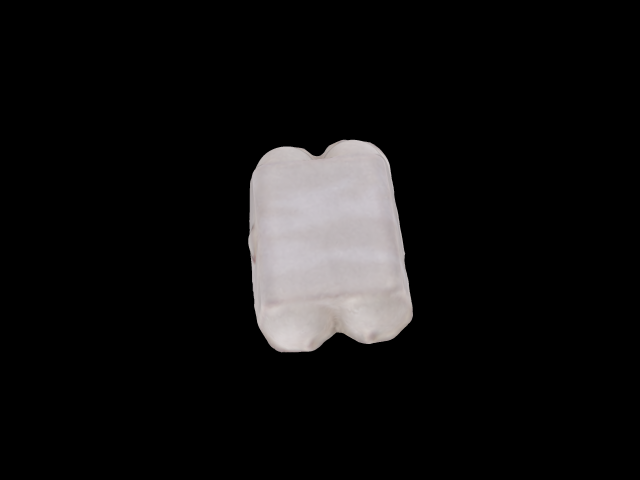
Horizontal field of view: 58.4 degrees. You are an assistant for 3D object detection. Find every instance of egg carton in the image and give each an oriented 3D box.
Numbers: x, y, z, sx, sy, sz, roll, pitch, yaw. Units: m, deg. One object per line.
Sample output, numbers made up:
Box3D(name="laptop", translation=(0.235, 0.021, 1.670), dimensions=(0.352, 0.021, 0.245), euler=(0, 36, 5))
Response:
Box3D(name="egg carton", translation=(0.004, 0.001, 0.400), dimensions=(0.107, 0.069, 0.150), euler=(-7, 70, -2))
